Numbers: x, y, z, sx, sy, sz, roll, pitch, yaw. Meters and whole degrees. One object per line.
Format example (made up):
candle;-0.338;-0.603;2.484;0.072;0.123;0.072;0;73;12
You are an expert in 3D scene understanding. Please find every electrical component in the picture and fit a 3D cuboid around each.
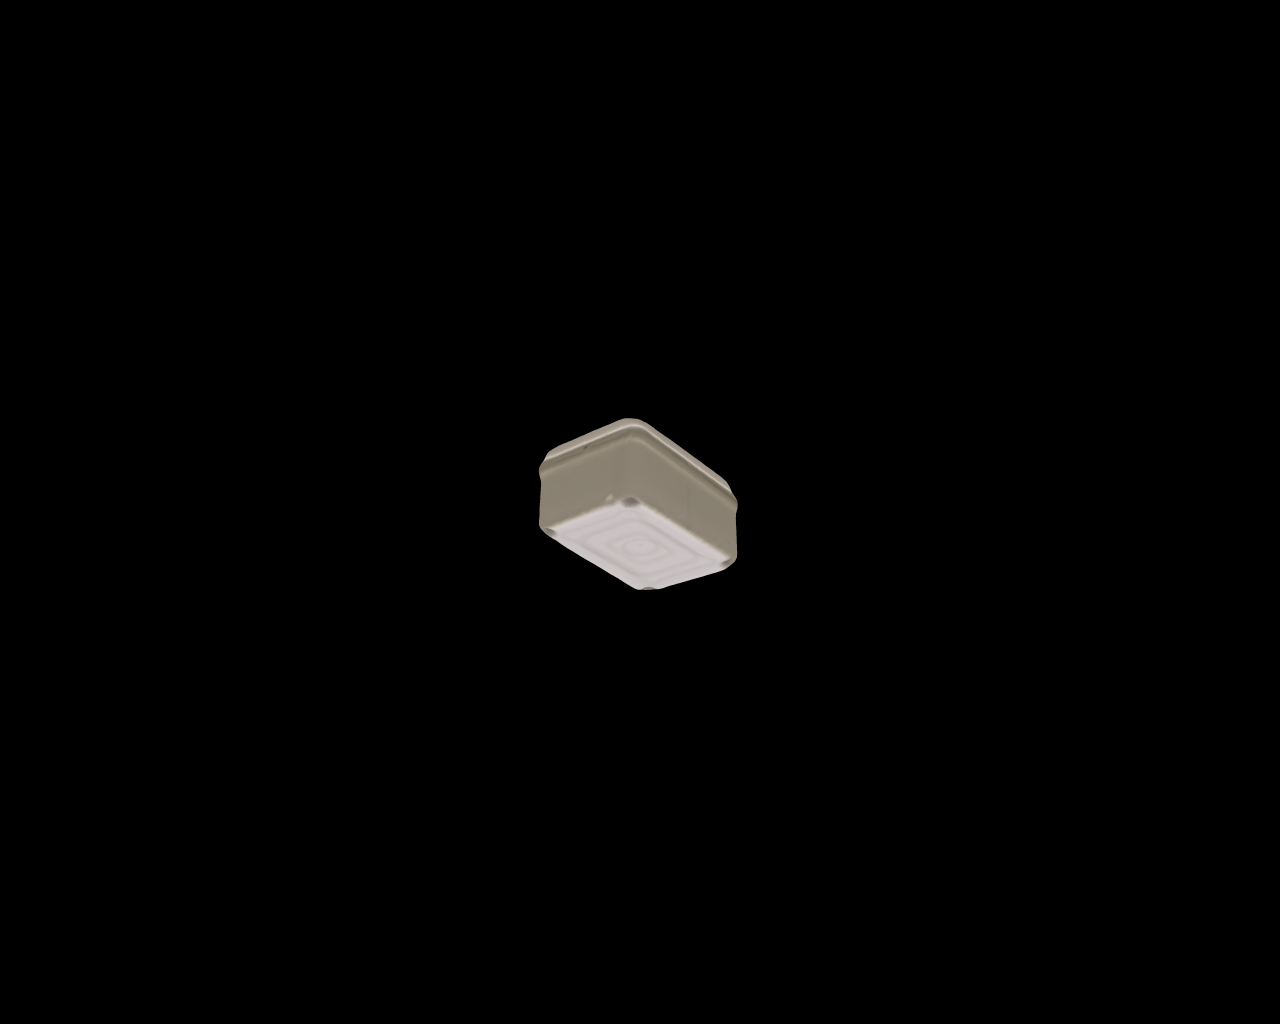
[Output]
electrical component;0.001;-0.003;0.650;0.078;0.057;0.113;-19;-34;31
